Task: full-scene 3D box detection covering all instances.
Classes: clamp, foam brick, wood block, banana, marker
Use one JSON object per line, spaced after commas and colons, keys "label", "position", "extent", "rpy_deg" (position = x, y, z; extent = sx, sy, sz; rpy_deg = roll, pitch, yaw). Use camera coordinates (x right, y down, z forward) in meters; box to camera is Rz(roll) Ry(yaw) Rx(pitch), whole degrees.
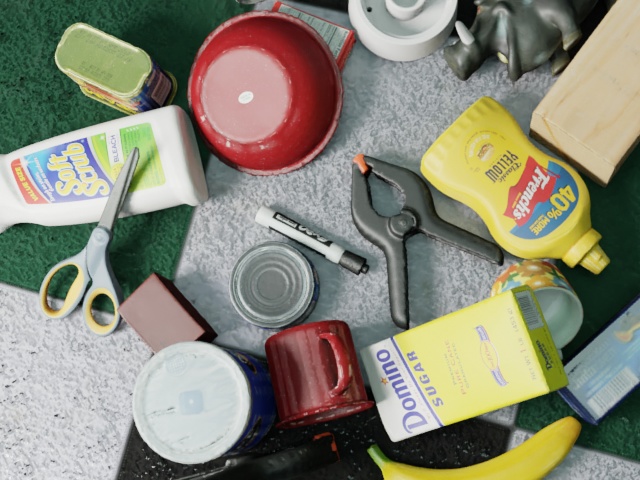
{"label": "clamp", "position": [-0.064, 0.207, 0.936], "extent": [0.209, 0.165, 0.036], "rpy_deg": [-11, 83, -31]}
{"label": "foam brick", "position": [-0.147, 0.079, 1.025], "extent": [0.053, 0.051, 0.078], "rpy_deg": [-42, 78, 0]}
{"label": "wood block", "position": [0.291, -0.163, 0.982], "extent": [0.090, 0.090, 0.206], "rpy_deg": [37, 88, 12]}
{"label": "banana", "position": [0.144, 0.209, 0.973], "extent": [0.198, 0.037, 0.069], "rpy_deg": [-9, 82, 6]}
{"label": "clamp", "position": [0.077, -0.003, 1.014], "extent": [0.120, 0.039, 0.171], "rpy_deg": [-41, 74, -6]}
{"label": "marker", "position": [-0.007, 0.001, 1.034], "extent": [0.121, 0.020, 0.020], "rpy_deg": [28, 86, 11]}

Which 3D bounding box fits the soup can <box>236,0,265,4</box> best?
{"label": "soup can", "position": [-0.075, -0.296, 1.063], "extent": [0.068, 0.068, 0.102], "rpy_deg": [-27, 79, 3]}

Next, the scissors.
{"label": "scissors", "position": [-0.198, 0.014, 1.025], "extent": [0.096, 0.016, 0.202], "rpy_deg": [42, 112, 0]}

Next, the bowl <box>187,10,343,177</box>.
{"label": "bowl", "position": [-0.062, -0.139, 1.021], "extent": [0.162, 0.055, 0.162], "rpy_deg": [3, 99, 16]}

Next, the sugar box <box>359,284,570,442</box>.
{"label": "sugar box", "position": [0.122, 0.112, 0.943], "extent": [0.177, 0.048, 0.093], "rpy_deg": [-27, 77, 36]}

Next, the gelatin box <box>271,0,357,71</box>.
{"label": "gelatin box", "position": [-0.018, -0.186, 1.059], "extent": [0.089, 0.030, 0.073], "rpy_deg": [24, 85, 11]}

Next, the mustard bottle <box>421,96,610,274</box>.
{"label": "mustard bottle", "position": [0.192, -0.039, 0.993], "extent": [0.192, 0.058, 0.096], "rpy_deg": [44, 83, 11]}

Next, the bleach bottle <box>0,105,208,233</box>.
{"label": "bleach bottle", "position": [-0.243, -0.054, 1.054], "extent": [0.251, 0.068, 0.102], "rpy_deg": [-15, 81, 8]}

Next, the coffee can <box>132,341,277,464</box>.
{"label": "coffee can", "position": [-0.100, 0.146, 0.963], "extent": [0.103, 0.140, 0.103], "rpy_deg": [-1, 81, 7]}

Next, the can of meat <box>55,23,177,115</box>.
{"label": "can of meat", "position": [-0.201, -0.165, 1.053], "extent": [0.102, 0.084, 0.057], "rpy_deg": [25, 86, 10]}

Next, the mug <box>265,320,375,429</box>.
{"label": "mug", "position": [0.000, 0.119, 0.970], "extent": [0.093, 0.117, 0.081], "rpy_deg": [-8, 74, -21]}

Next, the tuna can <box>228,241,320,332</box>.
{"label": "tuna can", "position": [-0.044, 0.044, 1.025], "extent": [0.086, 0.033, 0.086], "rpy_deg": [-1, 81, 7]}
